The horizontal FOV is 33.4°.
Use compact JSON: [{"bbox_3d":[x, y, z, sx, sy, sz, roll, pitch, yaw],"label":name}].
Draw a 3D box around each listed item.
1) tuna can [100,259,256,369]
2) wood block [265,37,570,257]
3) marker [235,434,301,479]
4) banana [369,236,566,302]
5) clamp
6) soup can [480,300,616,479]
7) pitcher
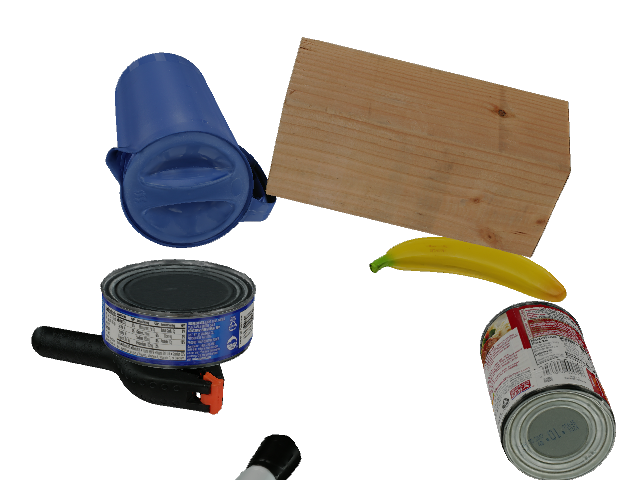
[{"bbox_3d":[-0.079,0.040,0.597,0.086,0.034,0.086,3,18,-1],"label":"tuna can"},{"bbox_3d":[0.072,-0.070,0.797,0.206,0.090,0.090,14,44,-1],"label":"wood block"},{"bbox_3d":[-0.037,0.112,0.415,0.020,0.020,0.121,0,22,23],"label":"marker"},{"bbox_3d":[0.153,0.028,1.097,0.198,0.037,0.069,7,43,12],"label":"banana"},{"bbox_3d":[-0.136,0.088,0.871,0.172,0.039,0.120,22,36,26],"label":"clamp"},{"bbox_3d":[0.138,0.090,0.656,0.068,0.068,0.102,0,25,1],"label":"soup can"},{"bbox_3d":[-0.148,-0.105,1.149,0.145,0.149,0.243,-22,35,-1],"label":"pitcher"}]
